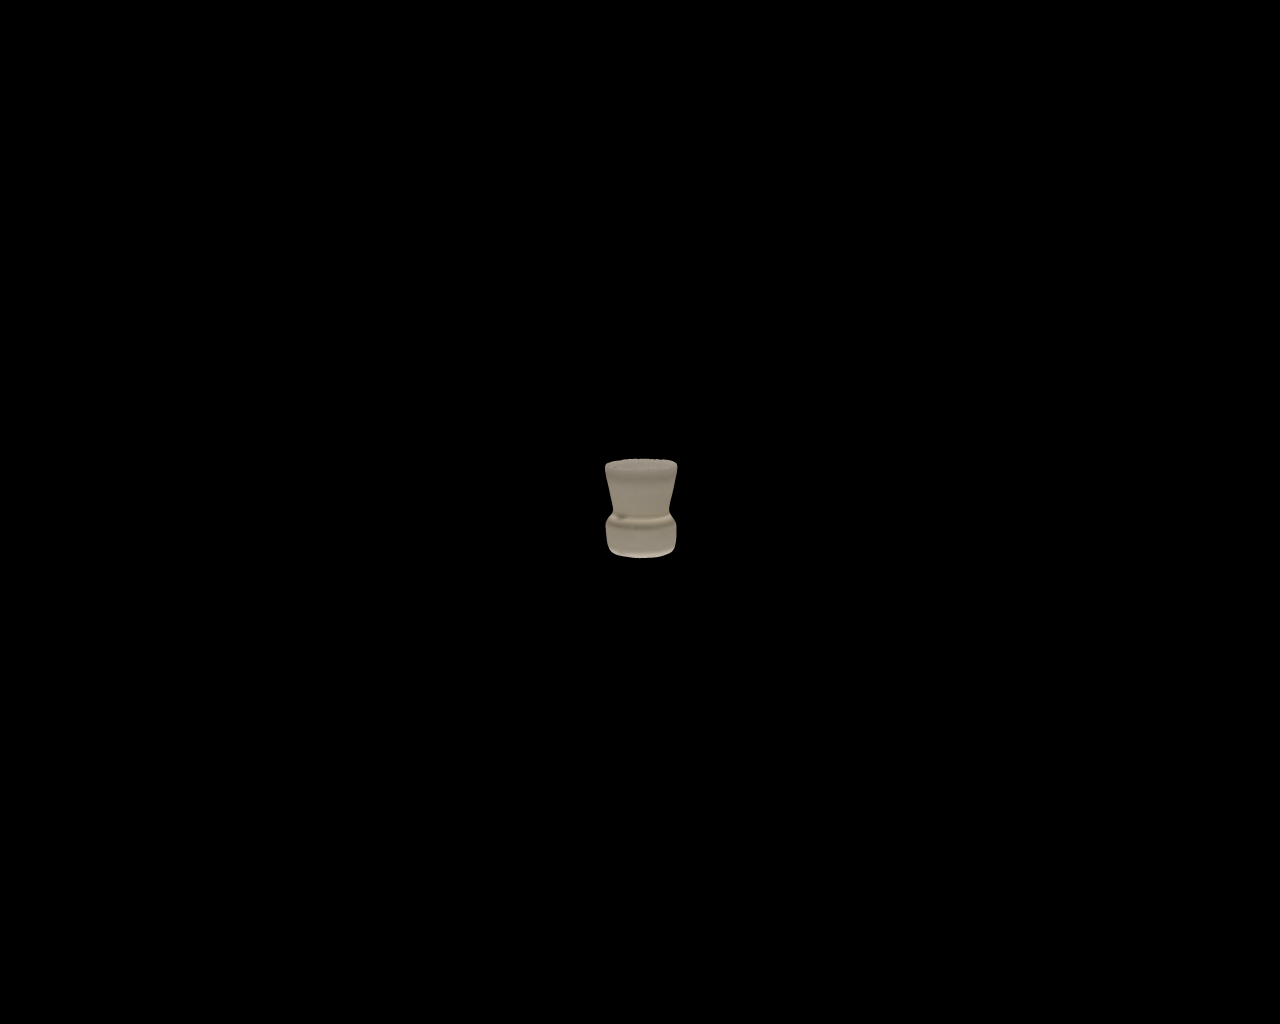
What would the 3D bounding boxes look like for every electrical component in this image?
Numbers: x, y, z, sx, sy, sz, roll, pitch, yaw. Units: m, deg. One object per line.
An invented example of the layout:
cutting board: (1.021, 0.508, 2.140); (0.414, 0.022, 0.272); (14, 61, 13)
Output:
electrical component: (0.001, -0.003, 0.650); (0.045, 0.055, 0.045); (0, 11, 0)
